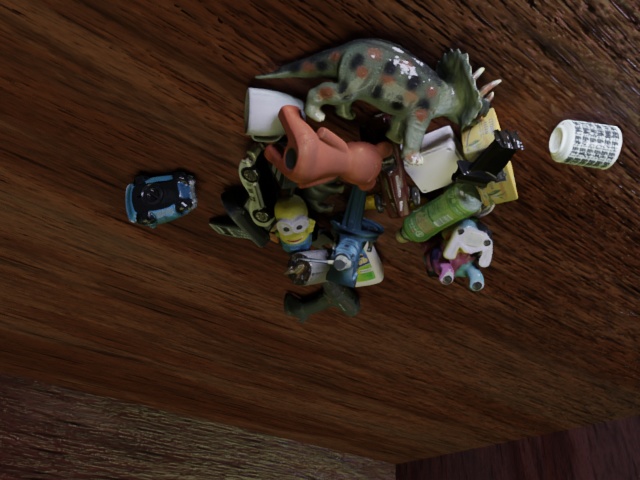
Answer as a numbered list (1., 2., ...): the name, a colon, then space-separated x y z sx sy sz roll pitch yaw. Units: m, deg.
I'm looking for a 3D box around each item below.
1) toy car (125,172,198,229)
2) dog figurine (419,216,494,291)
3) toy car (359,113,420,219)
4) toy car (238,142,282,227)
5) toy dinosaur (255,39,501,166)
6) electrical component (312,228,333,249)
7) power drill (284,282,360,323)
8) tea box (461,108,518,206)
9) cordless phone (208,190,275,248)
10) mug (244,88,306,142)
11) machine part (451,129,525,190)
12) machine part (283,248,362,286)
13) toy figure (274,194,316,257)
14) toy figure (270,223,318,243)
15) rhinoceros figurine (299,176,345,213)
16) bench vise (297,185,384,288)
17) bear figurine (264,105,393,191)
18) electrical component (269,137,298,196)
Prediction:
1. toy car: -0.343 -0.088 1.199 0.162 0.109 0.103 -13 167 4
2. dog figurine: 0.299 0.016 1.234 0.108 0.219 0.191 6 109 -9
3. toy car: 0.133 -0.138 1.020 0.089 0.053 0.202 -9 102 15
4. toy car: -0.126 -0.113 1.130 0.056 0.073 0.201 13 140 21
5. toy dinosaur: 0.106 -0.258 0.884 0.405 0.131 0.192 21 119 -9
6. electrical component: -0.003 -0.004 1.346 0.063 0.021 0.094 -20 140 32
7. power drill: -0.002 0.165 1.557 0.207 0.086 0.231 -25 140 24
8. tea box: 0.324 -0.154 1.027 0.068 0.098 0.169 -14 143 25
9. cordless phone: -0.208 -0.054 1.254 0.184 0.089 0.146 5 149 37
10. mug: -0.083 -0.220 0.983 0.107 0.081 0.109 1 138 -12
11. machine part: 0.293 -0.137 0.939 0.084 0.039 0.139 17 146 -13
12. machine part: 0.010 0.058 1.225 0.243 0.079 0.079 -8 162 -47
13. toy figure: -0.060 -0.028 1.175 0.082 0.089 0.180 -30 156 -9
14. toy figure: -0.082 -0.021 1.294 0.155 0.064 0.057 0 111 12
15. rhinoceros figurine: 0.000 -0.135 1.116 0.112 0.073 0.190 16 147 0
16. bench vise: 0.069 -0.031 1.130 0.129 0.223 0.240 19 109 21
17. bear figurine: 0.020 -0.157 0.962 0.196 0.132 0.120 -7 137 -35
18. electrical component: -0.067 -0.138 1.067 0.048 0.075 0.119 -11 147 -28
